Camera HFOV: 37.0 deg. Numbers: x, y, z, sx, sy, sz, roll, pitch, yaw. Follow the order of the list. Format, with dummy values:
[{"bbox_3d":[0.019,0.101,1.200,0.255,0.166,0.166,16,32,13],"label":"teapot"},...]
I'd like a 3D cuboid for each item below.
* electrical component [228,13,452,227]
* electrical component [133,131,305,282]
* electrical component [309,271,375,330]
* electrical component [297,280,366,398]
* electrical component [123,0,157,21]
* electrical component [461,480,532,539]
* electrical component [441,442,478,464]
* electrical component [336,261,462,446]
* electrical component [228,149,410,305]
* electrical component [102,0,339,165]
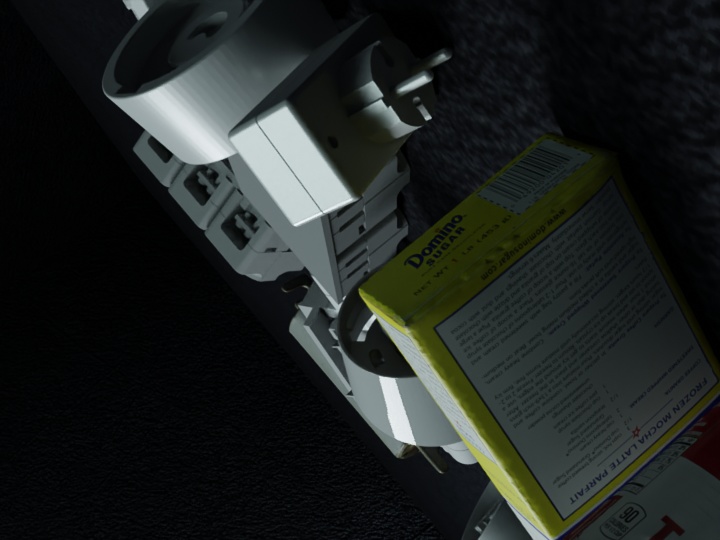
[{"bbox_3d":[0.004,-0.068,0.428,0.076,0.083,0.047,-21,112,41],"label":"electrical component"},{"bbox_3d":[-0.103,-0.065,0.875,0.150,0.061,0.089,48,-156,20],"label":"electrical component"},{"bbox_3d":[0.000,0.000,0.772,0.073,0.052,0.138,55,171,-25],"label":"electrical component"},{"bbox_3d":[0.007,0.052,0.893,0.063,0.078,0.121,8,146,33],"label":"electrical component"},{"bbox_3d":[-0.097,-0.151,0.633,0.096,0.061,0.062,61,170,-11],"label":"electrical component"},{"bbox_3d":[0.118,0.198,0.859,0.064,0.099,0.099,43,171,8],"label":"electrical component"},{"bbox_3d":[0.069,0.100,0.830,0.095,0.054,0.059,44,169,40],"label":"electrical component"},{"bbox_3d":[0.037,0.041,0.607,0.099,0.099,0.064,43,162,43],"label":"electrical component"},{"bbox_3d":[-0.028,-0.059,0.642,0.105,0.060,0.186,49,171,13],"label":"electrical component"},{"bbox_3d":[-0.060,-0.097,0.506,0.060,0.108,0.108,49,174,-33],"label":"electrical component"}]
